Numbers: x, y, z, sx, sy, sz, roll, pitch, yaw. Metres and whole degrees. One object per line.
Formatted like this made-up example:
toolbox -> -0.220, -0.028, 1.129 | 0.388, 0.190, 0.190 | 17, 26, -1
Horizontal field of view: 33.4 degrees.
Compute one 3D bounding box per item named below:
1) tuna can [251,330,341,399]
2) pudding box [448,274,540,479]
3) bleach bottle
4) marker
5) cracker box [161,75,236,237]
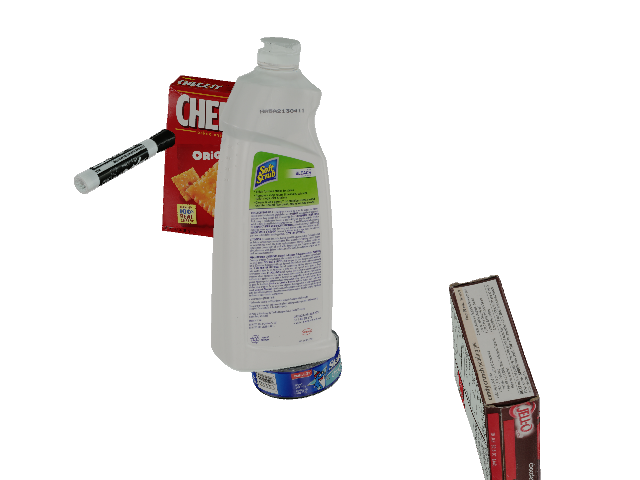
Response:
tuna can -> -0.023, 0.111, 0.990 | 0.086, 0.034, 0.086 | -7, 24, 3
pudding box -> 0.114, 0.093, 0.700 | 0.039, 0.090, 0.113 | -11, 41, -1
bleach bottle -> -0.031, -0.028, 0.818 | 0.102, 0.251, 0.068 | -7, 22, -29
marker -> -0.180, -0.076, 1.001 | 0.020, 0.020, 0.120 | 0, 26, 41
cracker box -> -0.131, -0.109, 1.485 | 0.164, 0.214, 0.072 | 8, 22, 5
